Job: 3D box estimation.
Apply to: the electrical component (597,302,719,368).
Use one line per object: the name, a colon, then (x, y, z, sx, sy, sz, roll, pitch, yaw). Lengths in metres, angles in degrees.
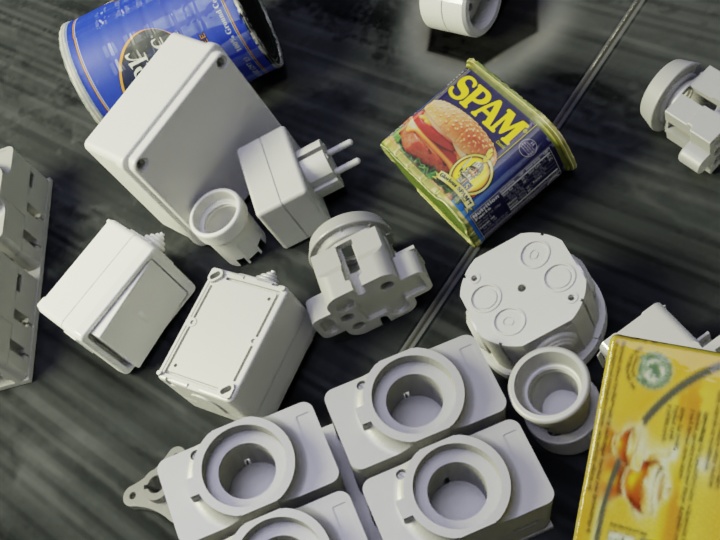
electrical component: (0.168, 0.056, 0.585, 0.081, 0.042, 0.063, -36, 51, 0)

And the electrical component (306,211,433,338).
electrical component: (0.000, 0.000, 0.688, 0.078, 0.058, 0.057, -26, 56, 9)

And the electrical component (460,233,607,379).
electrical component: (0.101, 0.022, 0.630, 0.080, 0.051, 0.080, -12, 57, 18)

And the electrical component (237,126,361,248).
electrical component: (-0.036, -0.066, 0.750, 0.077, 0.047, 0.065, -26, 53, 8)

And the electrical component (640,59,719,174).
electrical component: (0.207, -0.098, 0.658, 0.066, 0.048, 0.055, -45, 60, -6)

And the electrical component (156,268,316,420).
electrical component: (-0.072, 0.046, 0.690, 0.062, 0.061, 0.096, 14, 68, 31)

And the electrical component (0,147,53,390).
electrical component: (-0.306, 0.003, 0.825, 0.105, 0.060, 0.186, -16, 56, 16)

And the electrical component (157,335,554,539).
electrical component: (-0.003, 0.120, 0.578, 0.186, 0.060, 0.105, -22, 61, -6)

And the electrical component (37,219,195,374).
electrical component: (-0.162, 0.015, 0.750, 0.061, 0.061, 0.096, 29, 76, 35)

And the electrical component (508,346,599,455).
electrical component: (0.110, 0.073, 0.593, 0.045, 0.055, 0.045, -12, 57, 18)

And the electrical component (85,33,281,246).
electrical component: (-0.120, -0.092, 0.767, 0.056, 0.108, 0.108, 25, 74, 37)

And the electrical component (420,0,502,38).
electrical component: (0.081, -0.237, 0.796, 0.074, 0.052, 0.138, 21, 72, 33)

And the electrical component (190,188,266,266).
electrical component: (-0.091, -0.029, 0.753, 0.040, 0.046, 0.040, -12, 57, 18)
